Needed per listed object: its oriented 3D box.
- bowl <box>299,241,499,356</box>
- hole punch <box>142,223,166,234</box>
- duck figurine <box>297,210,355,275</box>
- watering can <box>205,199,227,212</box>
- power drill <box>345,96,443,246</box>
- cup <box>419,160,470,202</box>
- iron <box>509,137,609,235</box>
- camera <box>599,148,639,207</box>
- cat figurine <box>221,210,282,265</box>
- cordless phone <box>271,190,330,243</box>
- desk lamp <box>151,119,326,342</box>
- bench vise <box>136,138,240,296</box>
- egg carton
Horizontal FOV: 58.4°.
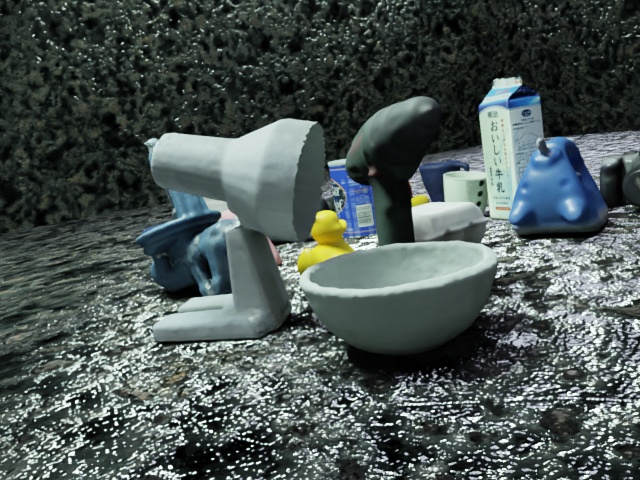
[{"bbox_3d":[0.069,0.054,0.491,0.167,0.075,0.167,-9,10,2],"label":"bowl"},{"bbox_3d":[-0.227,0.010,0.951,0.108,0.091,0.101,-6,10,16],"label":"hole punch"},{"bbox_3d":[0.007,0.003,0.800,0.077,0.086,0.105,-1,13,39],"label":"duck figurine"},{"bbox_3d":[-0.189,-0.079,1.123,0.100,0.194,0.173,1,14,44],"label":"watering can"},{"bbox_3d":[0.086,-0.041,0.622,0.076,0.208,0.229,-11,10,-11],"label":"power drill"},{"bbox_3d":[0.277,-0.123,1.249,0.117,0.095,0.092,1,14,45],"label":"cup"},{"bbox_3d":[0.365,-0.092,0.860,0.118,0.141,0.259,-2,12,35],"label":"iron"},{"bbox_3d":[0.511,-0.102,0.908,0.142,0.101,0.137,0,14,42],"label":"camera"},{"bbox_3d":[-0.116,-0.017,0.929,0.067,0.118,0.127,-13,11,-23],"label":"cat figurine"},{"bbox_3d":[-0.061,-0.091,1.102,0.147,0.185,0.094,-8,10,7],"label":"cordless phone"},{"bbox_3d":[-0.084,-0.012,0.594,0.203,0.213,0.118,-6,10,15],"label":"desk lamp"},{"bbox_3d":[-0.165,-0.035,0.778,0.206,0.220,0.122,-4,11,26],"label":"bench vise"},{"bbox_3d":[0.155,-0.011,0.796,0.151,0.069,0.107,-16,12,-37],"label":"egg carton"}]
